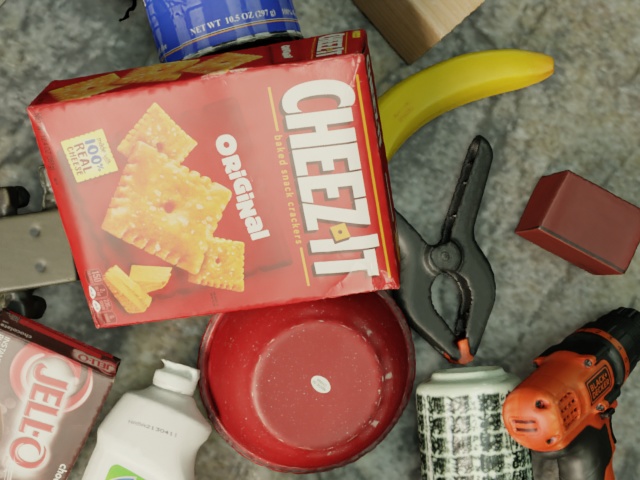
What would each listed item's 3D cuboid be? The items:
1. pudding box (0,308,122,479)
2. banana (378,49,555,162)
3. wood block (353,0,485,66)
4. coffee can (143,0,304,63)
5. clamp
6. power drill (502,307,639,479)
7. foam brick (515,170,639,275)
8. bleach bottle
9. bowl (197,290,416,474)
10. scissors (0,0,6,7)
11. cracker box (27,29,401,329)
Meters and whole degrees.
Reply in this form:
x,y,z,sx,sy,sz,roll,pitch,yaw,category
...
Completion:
x,y,z,sx,sy,sz,roll,pitch,yaw,category
-0.198,0.114,0.724,0.090,0.039,0.114,25,108,-8,pudding box
0.088,-0.099,0.797,0.197,0.037,0.070,-37,70,-23,banana
0.040,-0.241,0.778,0.090,0.090,0.206,-43,94,-10,wood block
-0.079,-0.194,0.747,0.102,0.103,0.140,-16,90,-11,coffee can
0.096,0.005,0.803,0.120,0.039,0.171,-21,94,-5,clamp
0.211,0.158,0.784,0.184,0.057,0.187,-26,101,-44,power drill
0.199,-0.012,0.815,0.078,0.053,0.051,27,83,-9,foam brick
-0.126,0.209,0.740,0.102,0.068,0.251,18,82,-9,bleach bottle
-0.005,0.097,0.757,0.162,0.055,0.162,-1,98,-8,bowl
-0.187,-0.262,0.739,0.202,0.016,0.096,-42,120,4,scissors
-0.063,-0.036,0.701,0.214,0.072,0.164,-8,114,7,cracker box
